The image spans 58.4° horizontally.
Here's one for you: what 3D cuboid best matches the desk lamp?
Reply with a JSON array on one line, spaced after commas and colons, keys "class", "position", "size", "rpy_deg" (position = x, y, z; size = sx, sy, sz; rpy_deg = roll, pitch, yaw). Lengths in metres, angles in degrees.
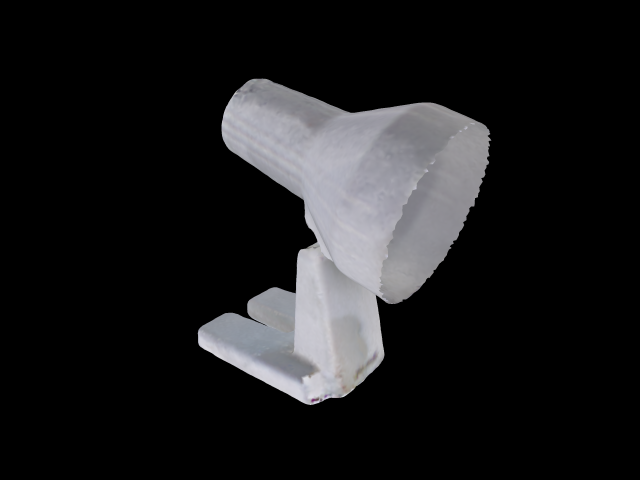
[{"class": "desk lamp", "position": [0.004, 0.001, 0.400], "size": [0.202, 0.214, 0.118], "rpy_deg": [16, 27, 34]}]
